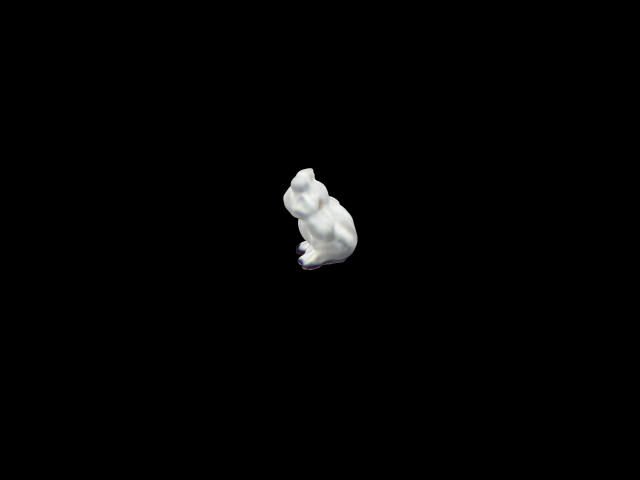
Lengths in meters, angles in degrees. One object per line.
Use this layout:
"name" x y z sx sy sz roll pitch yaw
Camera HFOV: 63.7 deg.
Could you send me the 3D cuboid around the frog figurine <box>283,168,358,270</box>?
"frog figurine" 0.003 -0.043 0.850 0.123 0.157 0.139 4 21 12
